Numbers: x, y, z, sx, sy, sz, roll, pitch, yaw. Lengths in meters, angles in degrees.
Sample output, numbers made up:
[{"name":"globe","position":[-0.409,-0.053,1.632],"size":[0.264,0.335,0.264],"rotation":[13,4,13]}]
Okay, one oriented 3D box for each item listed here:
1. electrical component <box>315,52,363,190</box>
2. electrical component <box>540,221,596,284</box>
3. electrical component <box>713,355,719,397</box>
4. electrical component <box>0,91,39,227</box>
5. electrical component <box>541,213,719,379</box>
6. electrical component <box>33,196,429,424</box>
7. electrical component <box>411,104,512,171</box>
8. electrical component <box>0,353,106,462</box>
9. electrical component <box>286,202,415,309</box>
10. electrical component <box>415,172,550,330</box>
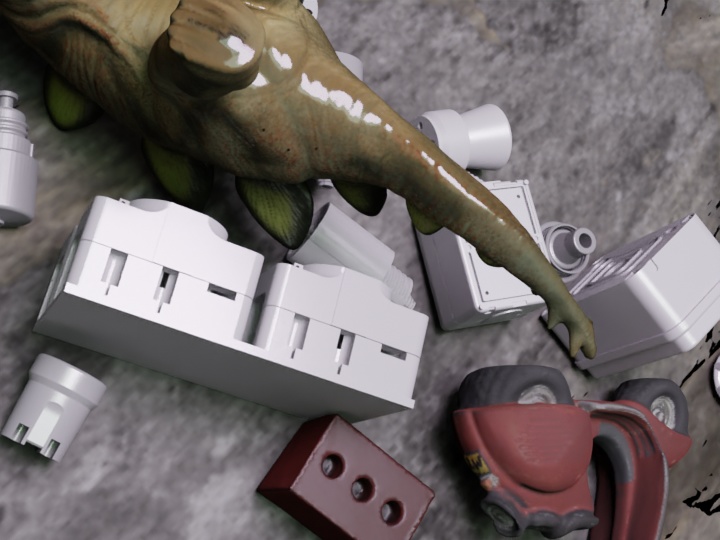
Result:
[{"name":"electrical component","position":[-0.020,-0.090,0.670],"size":[0.043,0.043,0.081],"rotation":[7,75,-23]},{"name":"electrical component","position":[0.130,-0.012,0.710],"size":[0.048,0.062,0.048],"rotation":[6,75,-23]},{"name":"electrical component","position":[0.286,0.075,0.759],"size":[0.048,0.062,0.048],"rotation":[6,75,-23]},{"name":"electrical component","position":[-0.195,-0.059,0.584],"size":[0.040,0.040,0.078],"rotation":[7,74,-23]},{"name":"electrical component","position":[0.183,0.020,0.698],"size":[0.078,0.113,0.057],"rotation":[-40,92,-27]},{"name":"electrical component","position":[-0.069,0.025,0.584],"size":[0.186,0.105,0.060],"rotation":[21,69,-19]},{"name":"electrical component","position":[0.065,-0.084,0.708],"size":[0.055,0.045,0.045],"rotation":[-11,82,-26]},{"name":"electrical component","position":[-0.162,0.073,0.567],"size":[0.040,0.040,0.046],"rotation":[31,73,-15]},{"name":"electrical component","position":[0.000,0.000,0.657],"size":[0.081,0.043,0.043],"rotation":[37,65,-12]},{"name":"electrical component","position":[0.076,-0.014,0.689],"size":[0.062,0.061,0.096],"rotation":[-8,76,-25]}]
